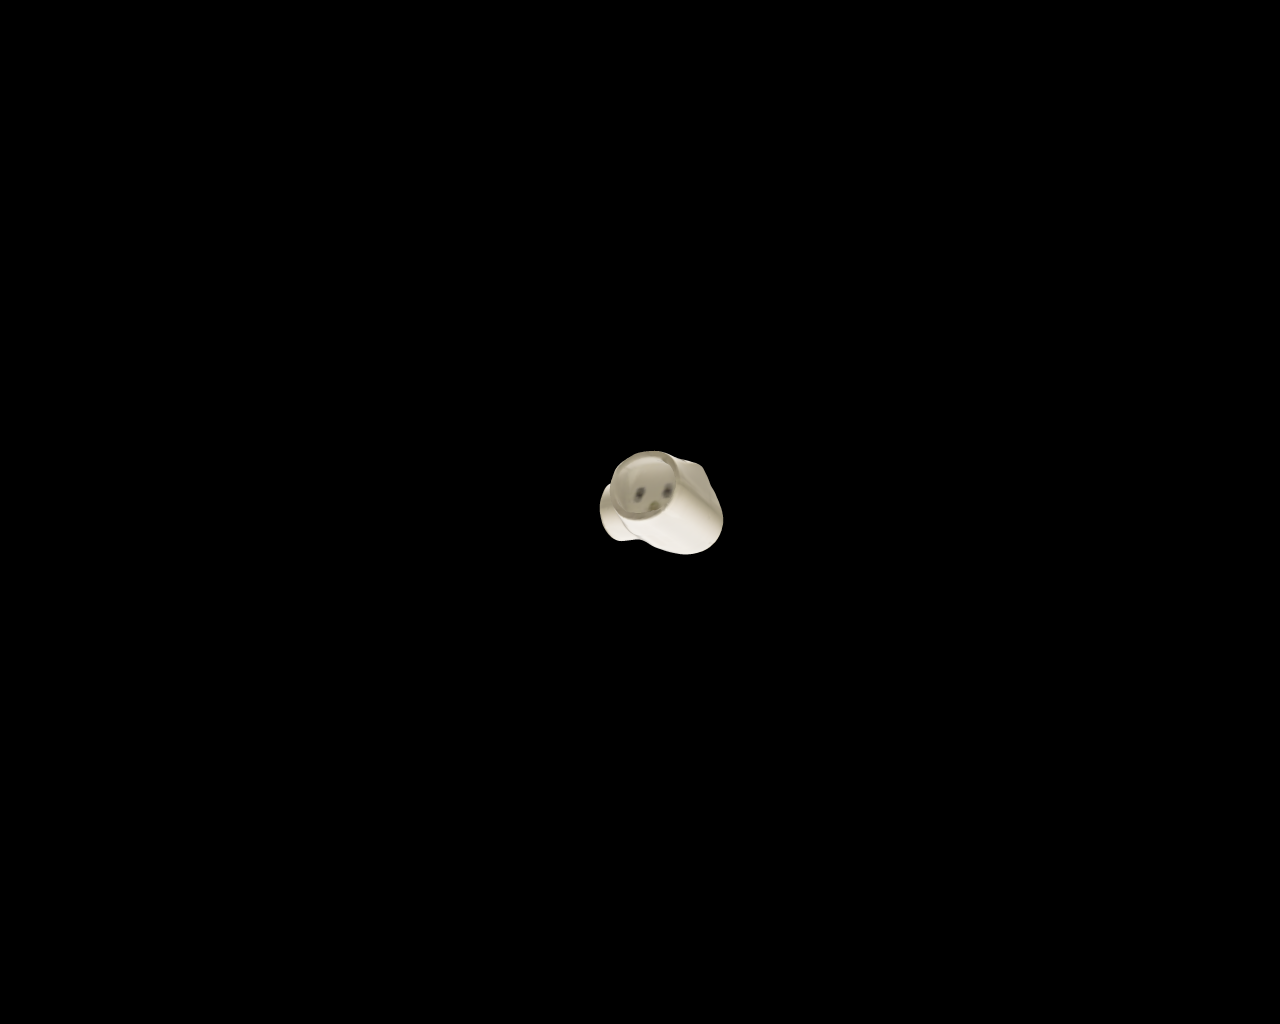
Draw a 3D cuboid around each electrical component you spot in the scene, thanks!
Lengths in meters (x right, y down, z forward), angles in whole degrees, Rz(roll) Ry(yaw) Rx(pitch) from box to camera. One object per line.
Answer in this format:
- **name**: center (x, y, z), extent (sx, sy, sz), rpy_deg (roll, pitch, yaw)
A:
- **electrical component**: center (0.001, -0.003, 0.650), extent (0.079, 0.043, 0.077), rpy_deg (-8, -20, 22)
